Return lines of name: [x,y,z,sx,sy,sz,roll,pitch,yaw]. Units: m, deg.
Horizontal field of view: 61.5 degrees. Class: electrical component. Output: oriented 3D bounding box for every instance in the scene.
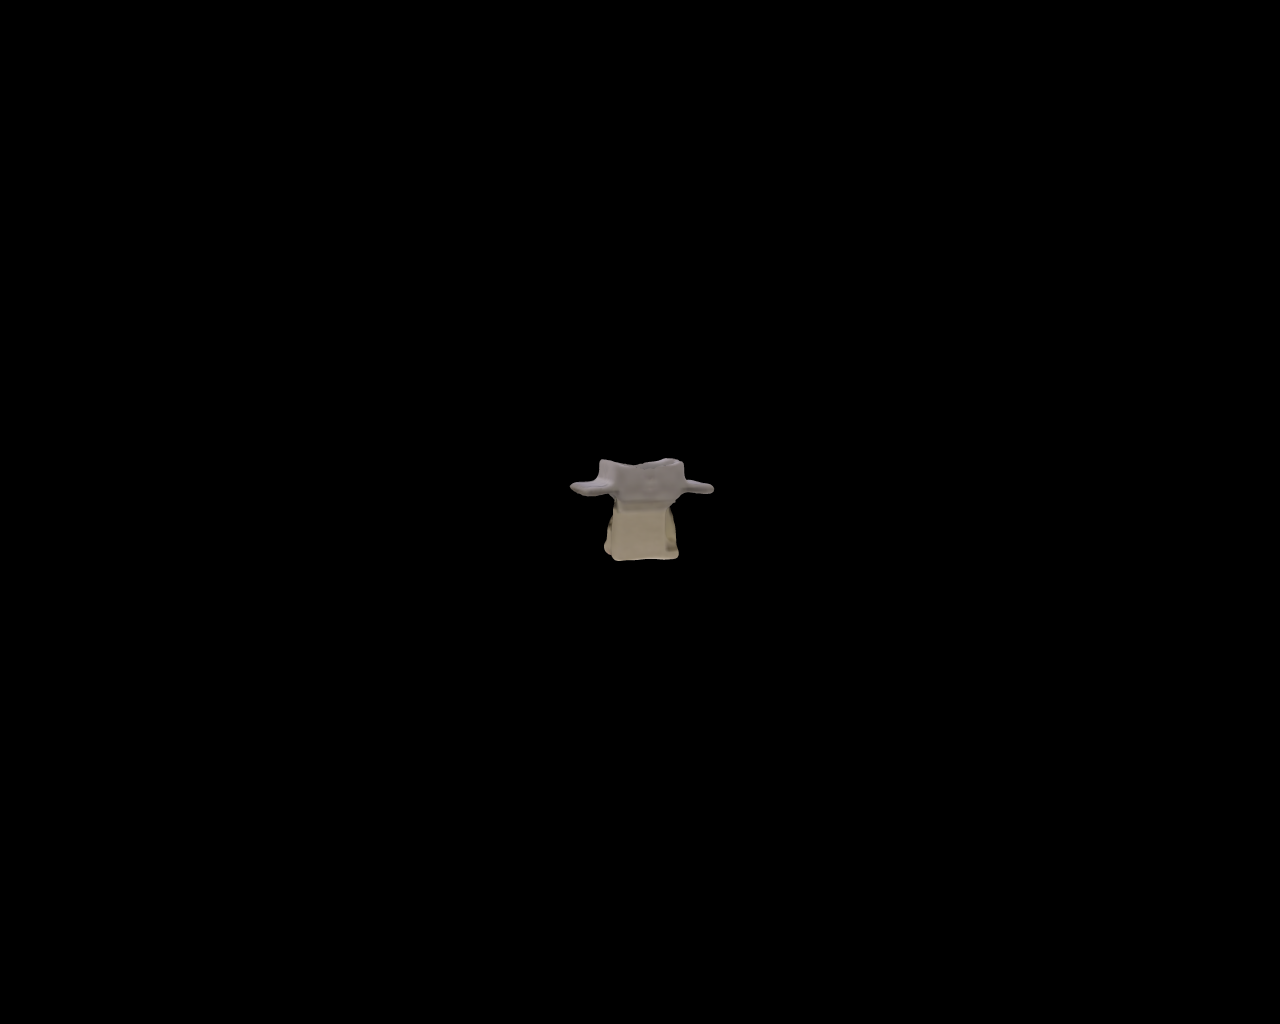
electrical component: [0.001,-0.003,0.650,0.081,0.063,0.042,-2,8,-14]
